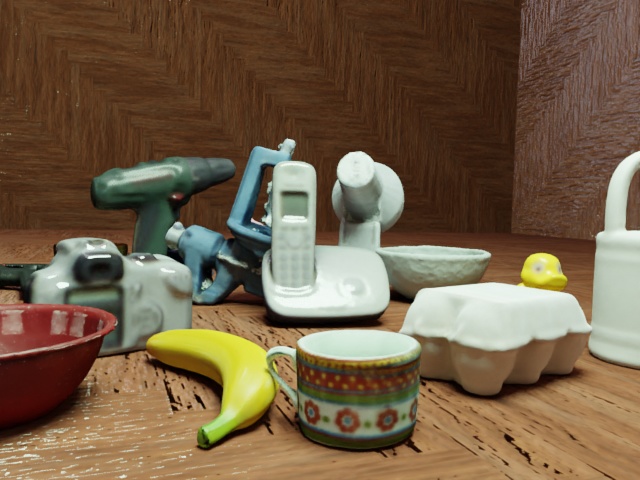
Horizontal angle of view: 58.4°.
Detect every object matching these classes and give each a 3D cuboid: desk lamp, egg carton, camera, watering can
[{"bbox_3d":[0.065,-0.025,0.891,0.117,0.213,0.203,2,4,12],"label":"desk lamp"},{"bbox_3d":[0.144,0.076,0.472,0.151,0.069,0.107,-1,5,-38],"label":"egg carton"},{"bbox_3d":[-0.211,0.046,0.546,0.144,0.101,0.136,-1,5,-39],"label":"camera"},{"bbox_3d":[0.310,0.015,0.519,0.101,0.194,0.172,0,4,-27],"label":"watering can"}]

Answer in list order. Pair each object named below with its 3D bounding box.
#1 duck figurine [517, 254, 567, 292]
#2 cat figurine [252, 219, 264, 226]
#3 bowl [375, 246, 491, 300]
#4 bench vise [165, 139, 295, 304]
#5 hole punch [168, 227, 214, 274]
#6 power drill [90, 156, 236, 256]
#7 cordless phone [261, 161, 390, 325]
[{"bbox_3d":[0.256,0.058,0.669,0.077,0.086,0.104,1,4,-5],"label":"duck figurine"},{"bbox_3d":[-0.131,0.007,1.070,0.067,0.118,0.127,0,4,-22],"label":"cat figurine"},{"bbox_3d":[0.163,0.051,0.837,0.167,0.075,0.167,1,4,0],"label":"bowl"},{"bbox_3d":[-0.101,-0.023,0.749,0.207,0.220,0.121,1,4,-9],"label":"bench vise"},{"bbox_3d":[-0.247,0.021,1.020,0.109,0.091,0.101,0,4,-22],"label":"hole punch"},{"bbox_3d":[-0.242,-0.031,0.910,0.230,0.208,0.075,-1,4,-34],"label":"power drill"},{"bbox_3d":[0.006,0.002,0.663,0.148,0.185,0.094,1,4,-13],"label":"cordless phone"}]
